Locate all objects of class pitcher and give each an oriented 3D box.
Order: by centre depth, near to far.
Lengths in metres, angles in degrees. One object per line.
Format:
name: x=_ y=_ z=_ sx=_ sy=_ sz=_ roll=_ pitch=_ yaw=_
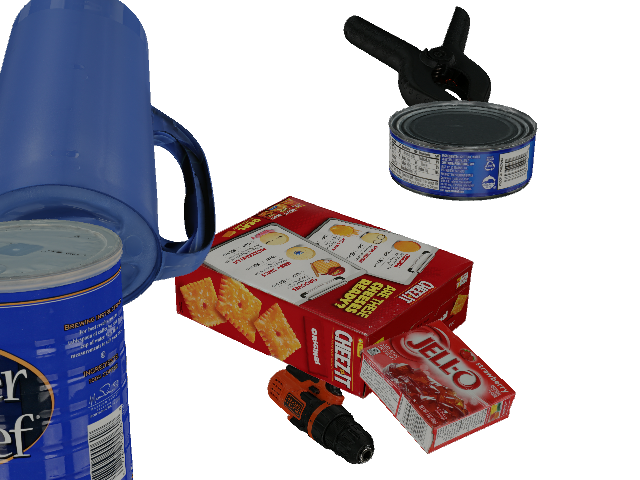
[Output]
pitcher: x=-0.171 y=-0.072 z=0.782 sx=0.145 sy=0.243 sz=0.149 roll=-21 pitch=-44 yaw=16

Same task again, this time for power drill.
power drill: x=0.023 y=0.146 z=1.250 sx=0.057 sy=0.188 sz=0.185 roll=14 pitch=12 yaw=-42

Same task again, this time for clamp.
clamp: x=0.089 y=-0.152 z=0.931 sx=0.120 sy=0.039 sz=0.171 roll=-6 pitch=43 yaw=-5

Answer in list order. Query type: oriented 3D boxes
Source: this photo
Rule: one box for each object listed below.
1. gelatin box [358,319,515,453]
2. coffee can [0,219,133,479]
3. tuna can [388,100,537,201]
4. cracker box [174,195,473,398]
gelatin box: x=0.080 y=0.100 z=0.755 sx=0.073 sy=0.030 sz=0.089 roll=-17 pitch=43 yaw=-28
coffee can: x=-0.149 y=0.069 z=0.543 sx=0.103 sy=0.140 sz=0.103 roll=0 pitch=16 yaw=0
tuna can: x=0.083 y=-0.054 z=0.626 sx=0.086 sy=0.034 sz=0.086 roll=0 pitch=25 yaw=0
cracker box: x=0.001 y=0.043 z=0.952 sx=0.214 sy=0.072 sz=0.163 roll=21 pitch=33 yaw=33
